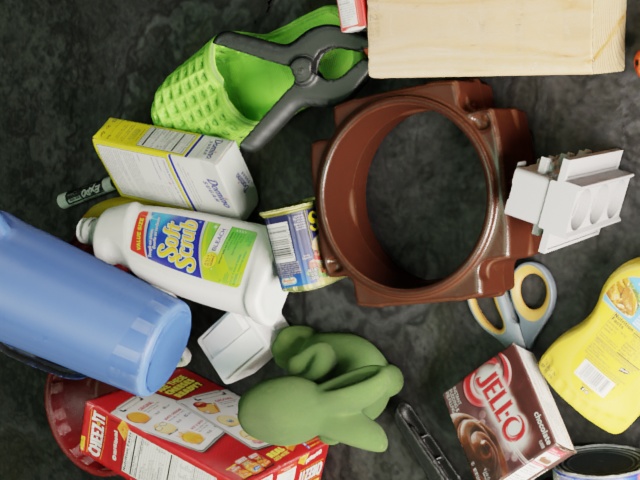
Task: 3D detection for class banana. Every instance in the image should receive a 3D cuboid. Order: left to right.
[{"bbox_3d":[-0.201,-0.015,1.227,0.198,0.037,0.070,22,108,28],"label":"banana"}]

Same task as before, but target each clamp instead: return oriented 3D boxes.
[{"bbox_3d":[-0.022,-0.170,1.033,0.171,0.039,0.120,-23,96,13],"label":"clamp"},{"bbox_3d":[0.157,0.260,1.043,0.165,0.036,0.210,-7,94,40],"label":"clamp"}]

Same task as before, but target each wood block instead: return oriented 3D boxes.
[{"bbox_3d":[0.153,-0.189,0.934,0.206,0.090,0.090,5,102,32],"label":"wood block"}]

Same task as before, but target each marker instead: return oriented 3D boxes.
[{"bbox_3d":[-0.267,-0.061,1.273,0.121,0.020,0.020,-16,90,34],"label":"marker"}]

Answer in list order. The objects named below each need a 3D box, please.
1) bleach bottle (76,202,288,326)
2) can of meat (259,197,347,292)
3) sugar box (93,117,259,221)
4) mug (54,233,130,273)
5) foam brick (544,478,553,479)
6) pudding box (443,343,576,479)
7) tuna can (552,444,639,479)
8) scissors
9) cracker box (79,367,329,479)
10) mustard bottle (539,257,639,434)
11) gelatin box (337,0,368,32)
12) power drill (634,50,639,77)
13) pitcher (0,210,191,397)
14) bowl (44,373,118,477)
[{"bbox_3d":[-0.153,0.017,1.137,0.251,0.068,0.102,10,67,23],"label":"bleach bottle"},{"bbox_3d":[-0.007,0.001,1.067,0.058,0.101,0.084,-10,95,35],"label":"can of meat"},{"bbox_3d":[-0.157,-0.077,1.160,0.176,0.048,0.093,11,143,28],"label":"sugar box"},{"bbox_3d":[-0.293,0.037,1.253,0.117,0.081,0.093,39,133,10],"label":"mug"},{"bbox_3d":[0.221,0.256,0.979,0.053,0.078,0.051,-4,95,33],"label":"foam brick"},{"bbox_3d":[0.169,0.164,0.967,0.090,0.039,0.113,-42,46,27],"label":"pudding box"},{"bbox_3d":[0.250,0.210,0.946,0.086,0.086,0.034,-2,98,33],"label":"tuna can"},{"bbox_3d":[0.205,0.107,0.999,0.096,0.016,0.202,-34,80,33],"label":"scissors"},{"bbox_3d":[-0.124,0.223,1.145,0.214,0.163,0.072,21,107,28],"label":"cracker box"},{"bbox_3d":[0.280,0.071,0.917,0.096,0.058,0.192,43,119,18],"label":"mustard bottle"},{"bbox_3d":[0.046,-0.231,0.996,0.030,0.089,0.073,-7,95,33],"label":"gelatin box"},{"bbox_3d":[0.365,-0.130,0.829,0.185,0.057,0.188,-42,73,35],"label":"power drill"},{"bbox_3d":[-0.265,0.079,1.132,0.243,0.149,0.145,22,83,13],"label":"pitcher"},{"bbox_3d":[-0.257,0.201,1.292,0.162,0.055,0.162,6,102,32],"label":"bowl"}]
